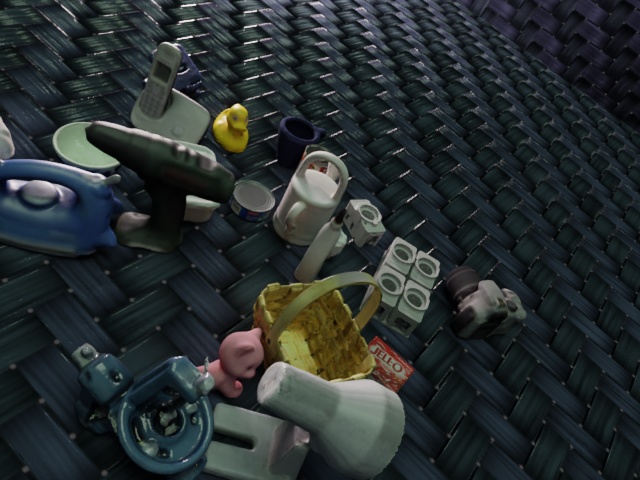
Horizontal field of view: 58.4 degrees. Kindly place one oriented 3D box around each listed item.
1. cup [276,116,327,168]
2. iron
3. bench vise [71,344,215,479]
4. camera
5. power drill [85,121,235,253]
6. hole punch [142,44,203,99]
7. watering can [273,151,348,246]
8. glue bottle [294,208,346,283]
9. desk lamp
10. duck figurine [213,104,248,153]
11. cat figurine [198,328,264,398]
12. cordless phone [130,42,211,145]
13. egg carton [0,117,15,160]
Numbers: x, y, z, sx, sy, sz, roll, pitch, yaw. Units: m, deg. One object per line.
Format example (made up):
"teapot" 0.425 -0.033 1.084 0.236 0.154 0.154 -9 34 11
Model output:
"cup" -0.047 -0.207 1.246 0.118 0.095 0.091 -11 56 -37
"iron" -0.427 -0.069 0.855 0.259 0.141 0.118 11 45 -21
"bench vise" -0.209 0.191 0.671 0.207 0.219 0.121 25 42 -7
"camera" 0.324 0.115 1.146 0.143 0.100 0.136 1 50 -30
"power drill" -0.261 -0.077 0.909 0.230 0.208 0.075 11 45 -21
"hole punch" -0.312 -0.361 1.244 0.101 0.091 0.109 37 42 7
"watering can" -0.010 -0.092 1.081 0.101 0.194 0.173 21 42 -11
"glue bottle" 0.009 0.004 1.015 0.037 0.173 0.078 33 41 3
"desk lamp" -0.025 0.242 0.733 0.203 0.213 0.118 19 43 -12
"duck figurine" -0.181 -0.250 1.216 0.078 0.086 0.104 0 50 -30
"cat figurine" -0.133 0.175 0.807 0.128 0.117 0.067 -14 58 -39
"cordless phone" -0.277 -0.273 1.108 0.147 0.185 0.094 28 41 -3
"egg carton" -0.571 -0.176 0.929 0.107 0.069 0.150 -25 65 -43
